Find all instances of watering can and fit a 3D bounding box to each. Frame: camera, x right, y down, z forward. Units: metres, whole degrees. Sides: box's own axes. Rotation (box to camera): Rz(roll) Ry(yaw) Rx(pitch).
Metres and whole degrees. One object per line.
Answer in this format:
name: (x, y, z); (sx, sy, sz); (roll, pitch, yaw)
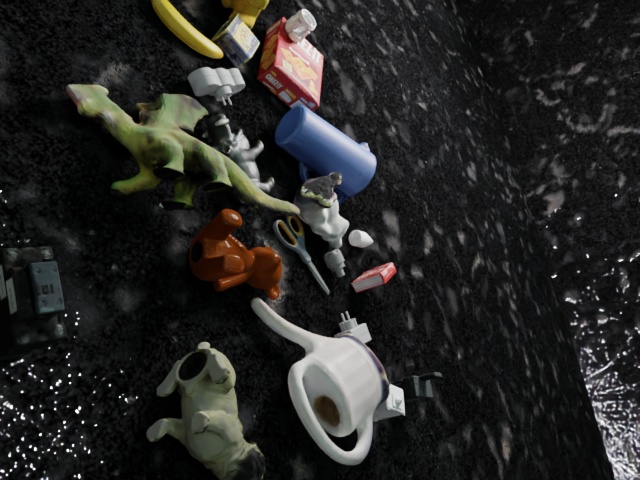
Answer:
watering can: (0.012, 0.241, 0.984); (0.102, 0.350, 0.226); (-36, -12, 35)

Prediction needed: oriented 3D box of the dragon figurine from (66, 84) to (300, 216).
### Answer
dragon figurine: (-0.226, -0.169, 0.895); (0.409, 0.248, 0.120); (12, -37, -34)

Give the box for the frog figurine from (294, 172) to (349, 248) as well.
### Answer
frog figurine: (0.004, -0.059, 1.178); (0.123, 0.155, 0.141); (-6, 42, -3)
